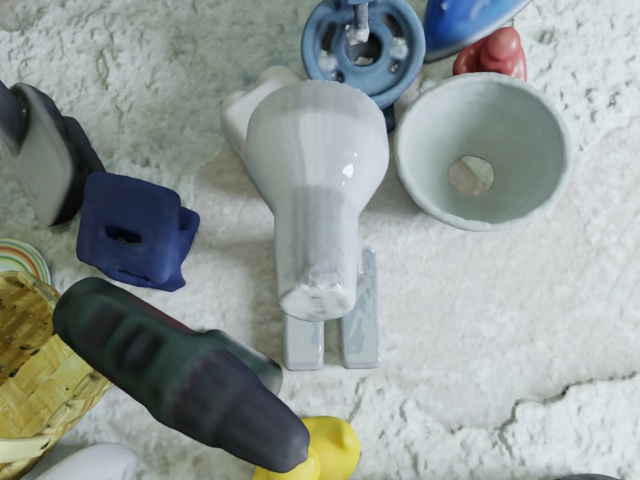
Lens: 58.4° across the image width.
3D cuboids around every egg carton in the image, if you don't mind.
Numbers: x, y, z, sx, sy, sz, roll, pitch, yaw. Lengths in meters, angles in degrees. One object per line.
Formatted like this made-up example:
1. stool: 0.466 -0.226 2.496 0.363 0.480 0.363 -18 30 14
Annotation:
1. egg carton: -0.036 -0.110 0.606 0.107 0.069 0.150 -36 73 -5

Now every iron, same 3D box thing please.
1. iron: 0.190 -0.321 0.608 0.118 0.141 0.258 35 80 15

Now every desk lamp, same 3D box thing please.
1. desk lamp: 0.005 0.002 0.493 0.118 0.214 0.203 -4 73 5

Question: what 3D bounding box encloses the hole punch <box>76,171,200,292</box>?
1. hole punch: -0.187 -0.006 0.580 0.108 0.091 0.101 14 75 10

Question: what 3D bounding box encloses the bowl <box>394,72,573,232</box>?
1. bowl: 0.158 -0.078 0.573 0.167 0.075 0.167 -2 73 6

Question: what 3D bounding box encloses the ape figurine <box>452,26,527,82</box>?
1. ape figurine: 0.182 -0.186 0.594 0.077 0.092 0.076 42 82 16

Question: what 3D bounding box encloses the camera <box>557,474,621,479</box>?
1. camera: 0.198 0.270 0.452 0.136 0.101 0.143 -8 73 4

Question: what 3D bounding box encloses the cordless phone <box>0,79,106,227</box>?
1. cordless phone: -0.306 -0.106 0.573 0.094 0.185 0.147 -37 73 -5

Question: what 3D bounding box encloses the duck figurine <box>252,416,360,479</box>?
1. duck figurine: -0.015 0.198 0.504 0.104 0.086 0.077 -29 72 -3

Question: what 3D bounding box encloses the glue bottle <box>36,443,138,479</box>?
1. glue bottle: -0.212 0.212 0.474 0.037 0.173 0.078 19 76 12

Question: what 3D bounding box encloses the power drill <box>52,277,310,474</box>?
1. power drill: -0.096 0.112 0.474 0.229 0.208 0.076 26 78 13

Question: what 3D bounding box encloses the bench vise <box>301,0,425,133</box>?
1. bench vise: 0.024 -0.226 0.556 0.121 0.220 0.207 -26 72 -2
